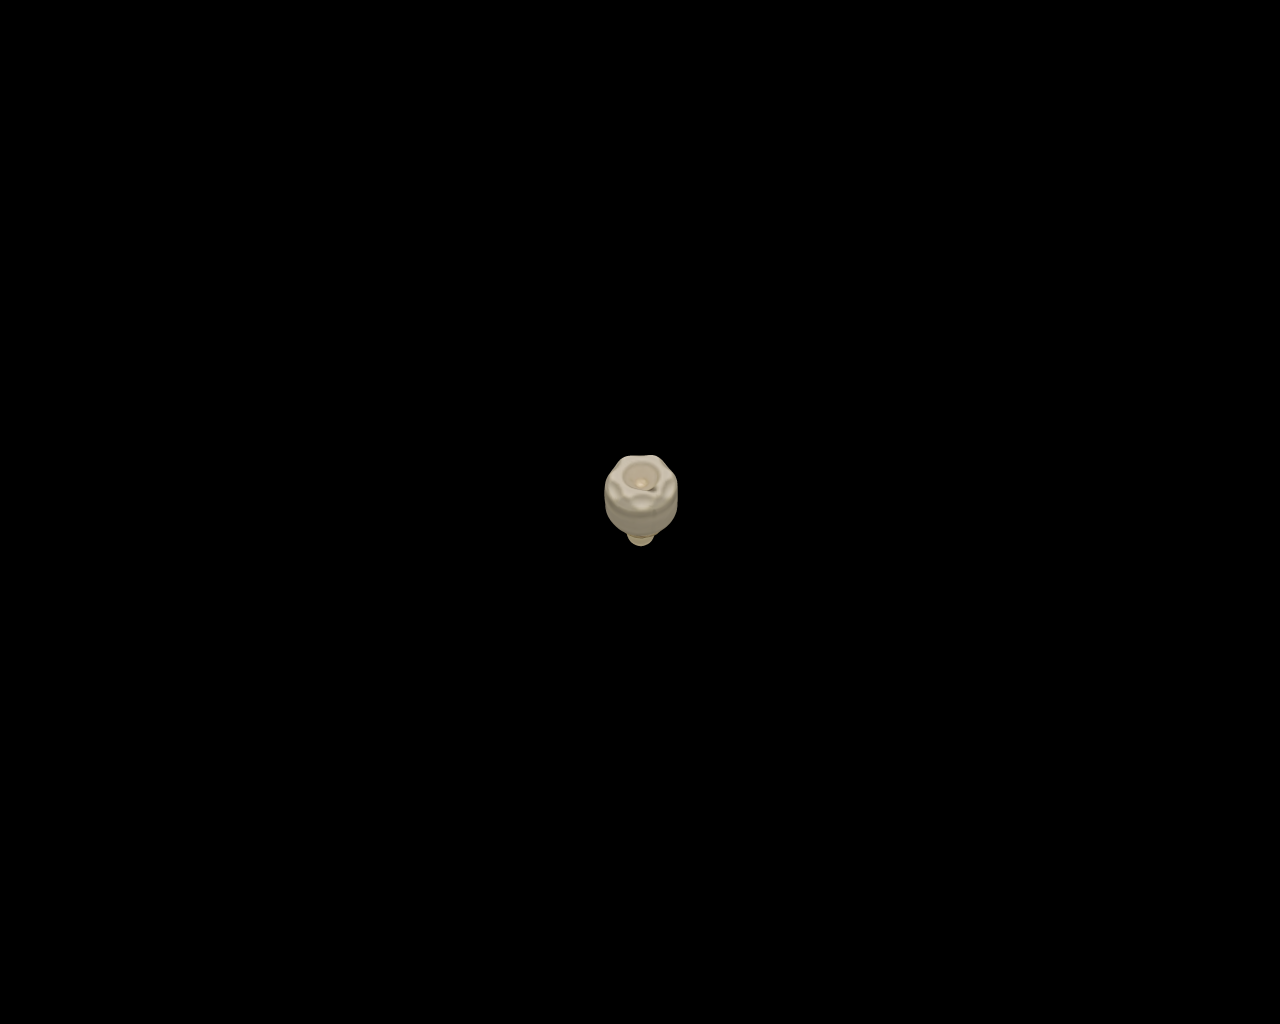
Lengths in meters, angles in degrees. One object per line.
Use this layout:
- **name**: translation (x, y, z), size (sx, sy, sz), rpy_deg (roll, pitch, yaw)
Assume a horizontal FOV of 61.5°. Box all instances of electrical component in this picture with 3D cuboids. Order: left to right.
- **electrical component**: translation (0.001, -0.003, 0.650), size (0.043, 0.043, 0.062), rpy_deg (0, -40, 0)
